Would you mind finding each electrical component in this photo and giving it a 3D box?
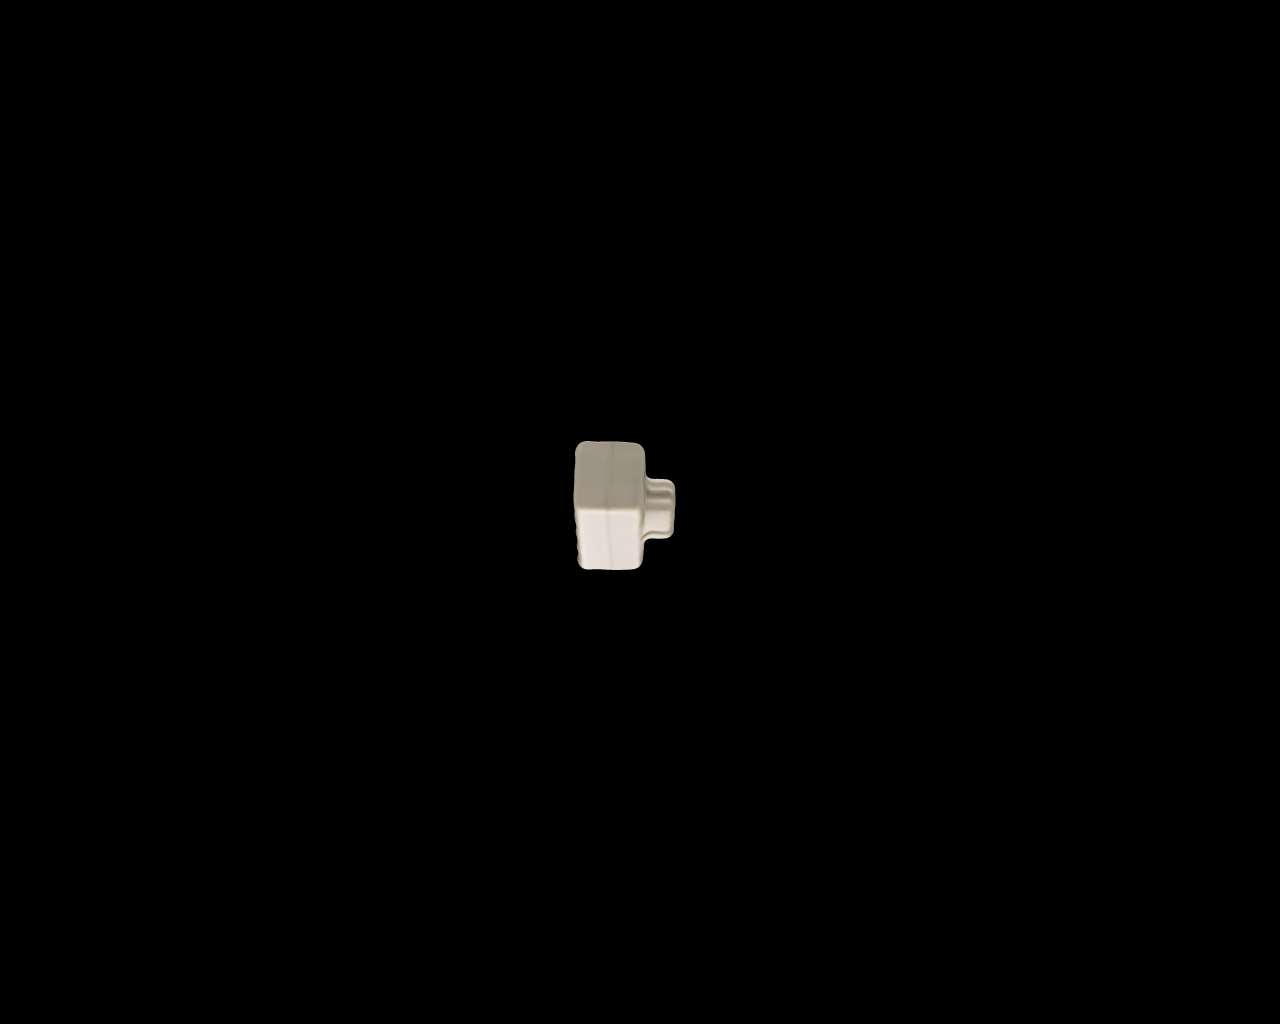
[{"bbox_3d":[0.001,-0.003,0.650,0.076,0.047,0.083,0,-28,0],"label":"electrical component"}]
